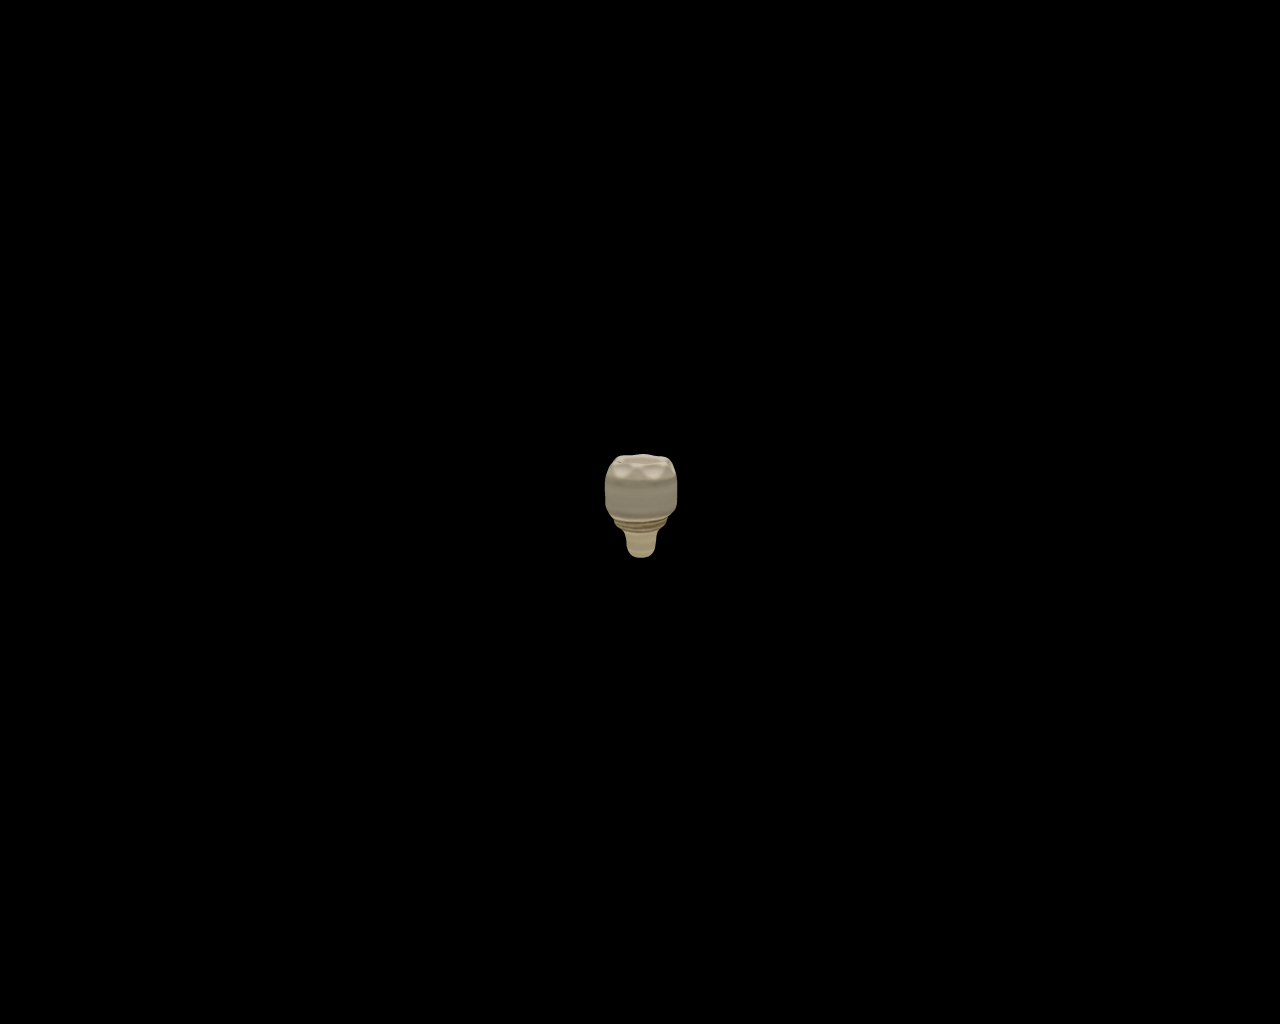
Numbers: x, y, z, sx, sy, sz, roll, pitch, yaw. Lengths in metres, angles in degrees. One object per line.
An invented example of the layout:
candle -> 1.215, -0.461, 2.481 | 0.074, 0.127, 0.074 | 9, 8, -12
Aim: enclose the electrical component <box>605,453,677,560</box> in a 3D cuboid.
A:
electrical component -> 0.001, -0.003, 0.650 | 0.043, 0.062, 0.043 | 0, 14, 0
